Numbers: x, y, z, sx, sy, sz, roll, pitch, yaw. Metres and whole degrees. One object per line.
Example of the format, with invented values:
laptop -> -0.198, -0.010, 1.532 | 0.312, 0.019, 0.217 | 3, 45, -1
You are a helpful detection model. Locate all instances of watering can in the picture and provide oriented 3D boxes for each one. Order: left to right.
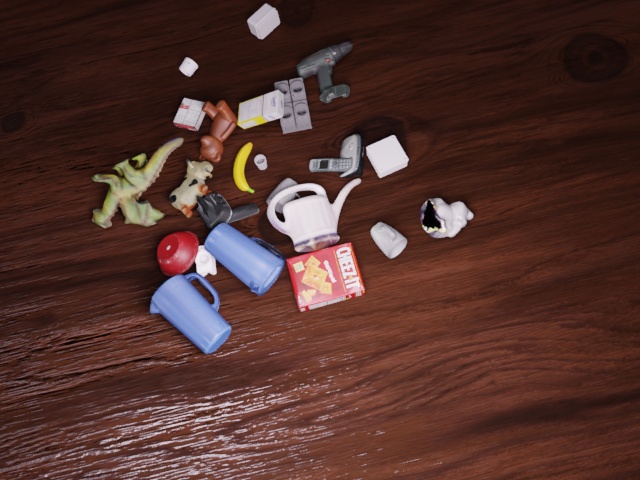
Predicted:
watering can -> 0.005, -0.084, 1.665 | 0.349, 0.103, 0.226 | -14, 79, -20

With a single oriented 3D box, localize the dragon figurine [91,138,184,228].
dragon figurine -> -0.609, -0.166, 1.753 | 0.410, 0.123, 0.241 | -23, 98, 4

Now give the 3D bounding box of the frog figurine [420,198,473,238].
frog figurine -> 0.403, -0.076, 1.651 | 0.160, 0.120, 0.139 | -12, 55, -38
